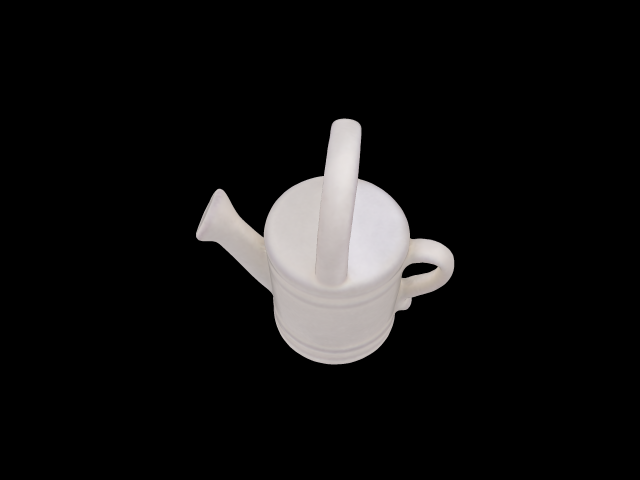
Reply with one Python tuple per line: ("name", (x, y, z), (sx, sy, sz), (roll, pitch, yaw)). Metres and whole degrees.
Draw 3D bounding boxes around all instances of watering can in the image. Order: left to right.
("watering can", (0.003, 0.003, 0.399), (0.173, 0.194, 0.100), (-11, 55, -7))
